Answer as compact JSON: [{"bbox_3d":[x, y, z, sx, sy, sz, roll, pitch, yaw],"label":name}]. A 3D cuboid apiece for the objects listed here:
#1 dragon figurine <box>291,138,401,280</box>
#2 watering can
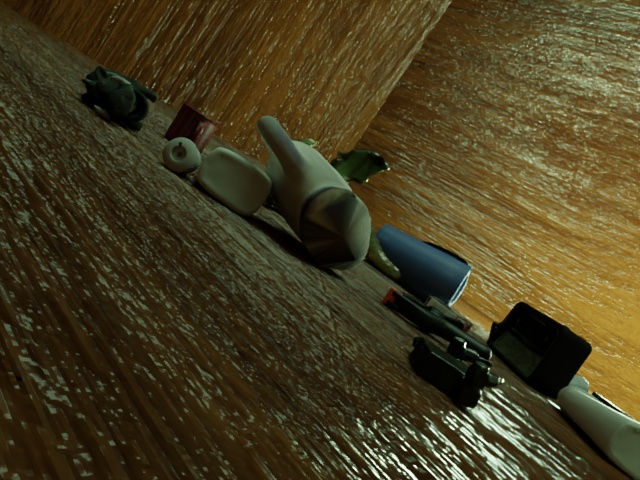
[{"bbox_3d":[0.070,-0.109,1.219,0.412,0.243,0.121,33,-2,12],"label":"dragon figurine"},{"bbox_3d":[0.002,-0.040,0.793,0.229,0.104,0.340,55,-3,43],"label":"watering can"}]
